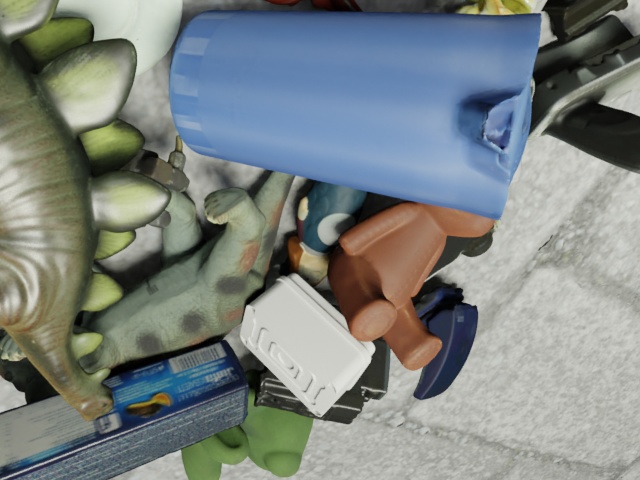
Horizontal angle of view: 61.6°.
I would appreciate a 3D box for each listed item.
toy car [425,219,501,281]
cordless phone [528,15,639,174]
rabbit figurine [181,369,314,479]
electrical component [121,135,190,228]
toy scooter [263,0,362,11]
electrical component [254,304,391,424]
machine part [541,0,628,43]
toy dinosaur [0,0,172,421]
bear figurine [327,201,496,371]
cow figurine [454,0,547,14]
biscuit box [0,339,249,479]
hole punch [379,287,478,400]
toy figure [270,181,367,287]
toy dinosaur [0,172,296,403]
[{"bbox_3d":[0.107,0.011,0.590,0.202,0.056,0.073,-35,120,5],"label":"toy car"},{"bbox_3d":[0.277,-0.124,0.476,0.147,0.184,0.088,-25,123,-1],"label":"cordless phone"},{"bbox_3d":[-0.104,0.195,0.598,0.170,0.159,0.121,27,122,-15],"label":"rabbit figurine"},{"bbox_3d":[-0.151,-0.049,0.432,0.045,0.102,0.078,3,90,-60],"label":"electrical component"},{"bbox_3d":[0.044,-0.212,0.405,0.184,0.075,0.135,-32,129,7],"label":"toy scooter"},{"bbox_3d":[0.006,0.126,0.567,0.134,0.115,0.058,11,148,-5],"label":"electrical component"},{"bbox_3d":[0.228,-0.248,0.466,0.084,0.039,0.138,-25,129,8],"label":"machine part"},{"bbox_3d":[-0.209,-0.077,0.306,0.198,0.105,0.470,-30,119,-25],"label":"toy dinosaur"},{"bbox_3d":[0.104,0.002,0.490,0.196,0.132,0.120,-40,132,10],"label":"bear figurine"},{"bbox_3d":[0.150,-0.216,0.398,0.098,0.068,0.167,-58,166,6],"label":"cow figurine"},{"bbox_3d":[-0.160,0.150,0.445,0.203,0.059,0.062,-14,133,-27],"label":"biscuit box"},{"bbox_3d":[0.137,0.117,0.625,0.116,0.092,0.142,-47,151,17],"label":"hole punch"},{"bbox_3d":[-0.003,-0.003,0.543,0.064,0.058,0.154,23,118,-2],"label":"toy figure"},{"bbox_3d":[-0.137,0.055,0.504,0.405,0.131,0.192,-28,140,-5],"label":"toy dinosaur"}]
